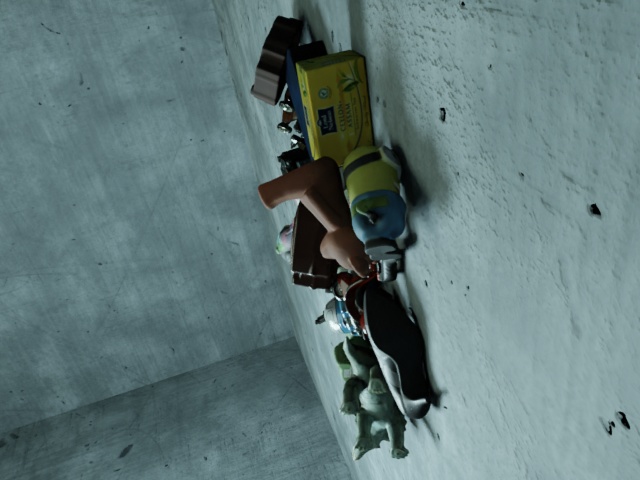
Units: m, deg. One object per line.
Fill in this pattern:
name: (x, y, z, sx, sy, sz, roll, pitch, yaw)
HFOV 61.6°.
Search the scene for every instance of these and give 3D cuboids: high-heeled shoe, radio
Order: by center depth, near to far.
high-heeled shoe: (0.137, 0.211, 0.994, 0.145, 0.086, 0.249, 110, 136, -73)
radio: (-0.002, -0.250, 1.045, 0.131, 0.073, 0.229, 118, 136, -78)

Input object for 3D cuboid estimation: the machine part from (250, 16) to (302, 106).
machine part: (-0.089, -0.373, 1.116, 0.179, 0.056, 0.179, -158, 89, -87)

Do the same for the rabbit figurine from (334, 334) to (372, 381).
rabbit figurine: (0.102, 0.254, 1.287, 0.158, 0.121, 0.170, 74, -169, -47)

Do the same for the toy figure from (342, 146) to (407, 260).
toy figure: (0.078, -0.059, 0.774, 0.082, 0.089, 0.180, 99, 173, -62)

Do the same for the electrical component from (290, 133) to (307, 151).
electrical component: (-0.028, -0.234, 1.164, 0.102, 0.045, 0.078, -59, -9, -38)

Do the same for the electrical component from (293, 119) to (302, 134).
electrical component: (-0.039, -0.275, 1.231, 0.094, 0.021, 0.063, -57, -10, -76)

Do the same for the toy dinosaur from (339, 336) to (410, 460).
toy dinosaur: (0.110, 0.310, 1.123, 0.192, 0.131, 0.404, -84, -13, -63)

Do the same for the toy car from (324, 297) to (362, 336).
toy car: (0.062, 0.162, 1.187, 0.109, 0.103, 0.161, 67, -164, -8)

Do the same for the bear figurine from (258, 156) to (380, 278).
bear figurine: (0.010, -0.028, 0.852, 0.195, 0.132, 0.120, 65, -152, -10)

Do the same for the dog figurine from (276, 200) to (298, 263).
dog figurine: (-0.046, -0.035, 1.376, 0.219, 0.192, 0.108, 59, -165, -61)

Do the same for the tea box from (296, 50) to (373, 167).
tea box: (0.027, -0.210, 0.875, 0.068, 0.098, 0.169, -120, 14, -55)

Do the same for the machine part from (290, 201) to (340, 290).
machine part: (-0.002, -0.003, 1.132, 0.201, 0.087, 0.201, -21, -61, -80)

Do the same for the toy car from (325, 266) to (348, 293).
toy car: (0.048, 0.102, 1.388, 0.202, 0.056, 0.073, 143, 126, -81)

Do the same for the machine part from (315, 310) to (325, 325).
machine part: (0.051, 0.165, 1.304, 0.084, 0.139, 0.039, -42, 78, 38)

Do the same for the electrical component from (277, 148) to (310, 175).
electrical component: (-0.029, -0.173, 1.192, 0.134, 0.115, 0.058, -133, 24, -69)

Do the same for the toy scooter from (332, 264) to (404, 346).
toy scooter: (0.103, 0.115, 1.038, 0.184, 0.075, 0.135, 51, 134, 22)

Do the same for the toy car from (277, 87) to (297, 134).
toy car: (-0.062, -0.314, 1.256, 0.202, 0.053, 0.089, 119, 171, -78)

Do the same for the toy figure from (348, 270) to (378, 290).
toy figure: (0.081, 0.040, 1.117, 0.064, 0.058, 0.154, -14, 94, 35)
